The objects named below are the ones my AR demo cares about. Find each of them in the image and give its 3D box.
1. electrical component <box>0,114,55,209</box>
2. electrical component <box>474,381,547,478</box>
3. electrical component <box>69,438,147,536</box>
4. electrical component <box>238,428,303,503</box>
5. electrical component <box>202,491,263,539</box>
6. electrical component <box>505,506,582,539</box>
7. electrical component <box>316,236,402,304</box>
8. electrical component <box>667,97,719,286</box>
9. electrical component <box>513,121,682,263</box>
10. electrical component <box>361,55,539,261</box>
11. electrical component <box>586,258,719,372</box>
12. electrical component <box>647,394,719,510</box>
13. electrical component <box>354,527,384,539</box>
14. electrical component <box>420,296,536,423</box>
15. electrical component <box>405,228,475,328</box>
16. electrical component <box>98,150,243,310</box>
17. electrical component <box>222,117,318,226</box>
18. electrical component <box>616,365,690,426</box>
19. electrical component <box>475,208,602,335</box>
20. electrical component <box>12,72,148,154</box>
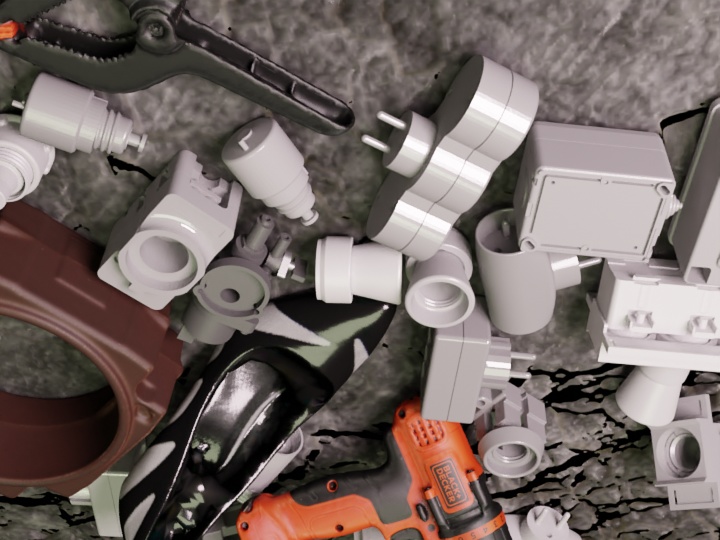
[{"bbox_3d":[-0.216,-0.062,0.656,0.048,0.062,0.048,1,131,2],"label":"electrical component"},{"bbox_3d":[0.111,0.120,0.800,0.066,0.055,0.048,31,125,-22],"label":"electrical component"},{"bbox_3d":[-0.211,0.170,0.865,0.076,0.047,0.083,2,131,1],"label":"electrical component"},{"bbox_3d":[-0.083,0.149,0.843,0.043,0.043,0.081,26,127,-18],"label":"electrical component"},{"bbox_3d":[-0.104,0.204,0.883,0.055,0.066,0.048,-12,131,-12],"label":"electrical component"},{"bbox_3d":[0.149,0.223,0.895,0.077,0.043,0.079,14,130,-9],"label":"electrical component"},{"bbox_3d":[0.000,0.000,0.709,0.055,0.045,0.045,1,131,3],"label":"electrical component"},{"bbox_3d":[0.256,-0.043,0.651,0.109,0.056,0.108,5,131,-1],"label":"electrical component"},{"bbox_3d":[0.145,-0.049,0.649,0.096,0.061,0.061,5,130,-2],"label":"electrical component"},{"bbox_3d":[0.038,-0.071,0.641,0.074,0.052,0.138,24,128,-16],"label":"electrical component"},{"bbox_3d":[0.218,0.027,0.705,0.121,0.078,0.063,5,115,-1],"label":"electrical component"},{"bbox_3d":[0.251,0.135,0.795,0.064,0.081,0.042,8,163,-41],"label":"electrical component"},{"bbox_3d":[0.032,0.231,0.879,0.061,0.061,0.096,-5,166,8],"label":"electrical component"},{"bbox_3d":[0.085,0.064,0.758,0.076,0.047,0.083,6,130,-1],"label":"electrical component"},{"bbox_3d":[0.052,0.003,0.703,0.045,0.055,0.045,1,131,2],"label":"electrical component"},{"bbox_3d":[-0.122,-0.022,0.690,0.050,0.055,0.089,33,124,-23],"label":"electrical component"},{"bbox_3d":[-0.052,-0.058,0.665,0.040,0.040,0.078,-23,126,21],"label":"electrical component"},{"bbox_3d":[0.214,0.073,0.765,0.044,0.044,0.065,10,126,-6],"label":"electrical component"},{"bbox_3d":[0.119,-0.003,0.702,0.079,0.043,0.077,-15,134,1],"label":"electrical component"},{"bbox_3d":[-0.167,-0.089,0.644,0.078,0.040,0.040,19,129,-13],"label":"electrical component"}]
